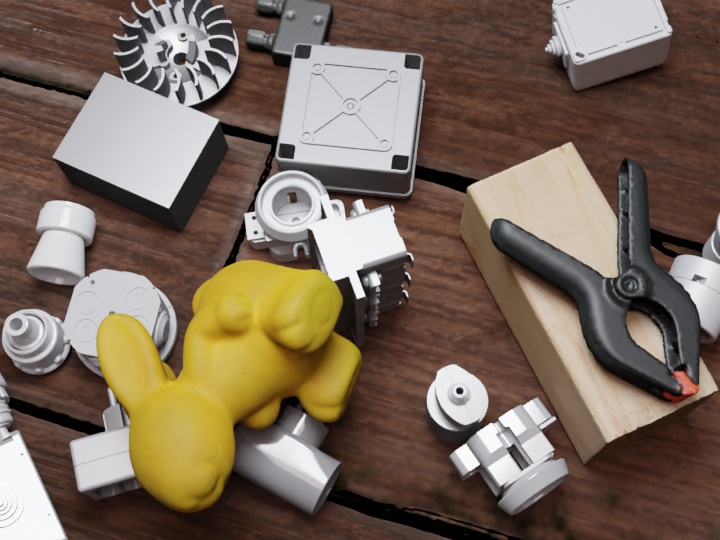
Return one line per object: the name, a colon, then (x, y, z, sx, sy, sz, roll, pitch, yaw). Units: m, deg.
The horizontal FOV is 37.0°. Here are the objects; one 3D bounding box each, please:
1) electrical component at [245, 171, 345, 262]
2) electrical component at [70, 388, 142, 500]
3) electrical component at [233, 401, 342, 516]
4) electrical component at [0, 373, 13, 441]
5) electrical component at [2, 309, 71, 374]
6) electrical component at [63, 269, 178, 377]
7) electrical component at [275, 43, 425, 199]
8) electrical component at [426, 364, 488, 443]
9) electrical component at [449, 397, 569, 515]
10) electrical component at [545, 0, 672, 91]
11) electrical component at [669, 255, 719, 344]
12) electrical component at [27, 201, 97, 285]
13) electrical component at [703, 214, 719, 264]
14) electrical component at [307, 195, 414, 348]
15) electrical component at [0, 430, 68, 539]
electrical component: (-0.051, -0.043, 0.840, 0.078, 0.057, 0.058, -8, 71, -1)
electrical component: (-0.168, 0.119, 0.792, 0.083, 0.047, 0.075, -15, 70, -3)
electrical component: (-0.048, 0.126, 0.787, 0.077, 0.044, 0.079, 27, 74, 11)
electrical component: (-0.284, 0.096, 0.809, 0.040, 0.040, 0.078, -34, 73, -9)
electrical component: (-0.249, 0.050, 0.812, 0.048, 0.062, 0.048, -1, 71, 2)
electrical component: (-0.183, 0.041, 0.819, 0.080, 0.051, 0.080, -1, 70, 2)
electrical component: (-0.007, -0.119, 0.865, 0.109, 0.056, 0.108, 6, 71, 4)
electrical component: (0.070, 0.096, 0.773, 0.043, 0.081, 0.043, -1, 71, 2)
electrical component: (0.112, 0.137, 0.770, 0.078, 0.058, 0.057, -32, 70, -9)
electrical component: (0.199, -0.191, 0.884, 0.096, 0.061, 0.061, -17, 71, 5)
electrical component: (0.253, 0.023, 0.807, 0.055, 0.055, 0.047, 28, 78, 11)
electrical component: (-0.234, -0.021, 0.846, 0.045, 0.045, 0.055, 6, 70, 4)
electrical component: (0.285, -0.021, 0.814, 0.044, 0.065, 0.044, -1, 70, 2)
electrical component: (0.000, 0.000, 0.789, 0.063, 0.121, 0.078, -18, 71, -7)
electrical component: (-0.240, 0.171, 0.751, 0.048, 0.099, 0.099, -24, 71, -19)
